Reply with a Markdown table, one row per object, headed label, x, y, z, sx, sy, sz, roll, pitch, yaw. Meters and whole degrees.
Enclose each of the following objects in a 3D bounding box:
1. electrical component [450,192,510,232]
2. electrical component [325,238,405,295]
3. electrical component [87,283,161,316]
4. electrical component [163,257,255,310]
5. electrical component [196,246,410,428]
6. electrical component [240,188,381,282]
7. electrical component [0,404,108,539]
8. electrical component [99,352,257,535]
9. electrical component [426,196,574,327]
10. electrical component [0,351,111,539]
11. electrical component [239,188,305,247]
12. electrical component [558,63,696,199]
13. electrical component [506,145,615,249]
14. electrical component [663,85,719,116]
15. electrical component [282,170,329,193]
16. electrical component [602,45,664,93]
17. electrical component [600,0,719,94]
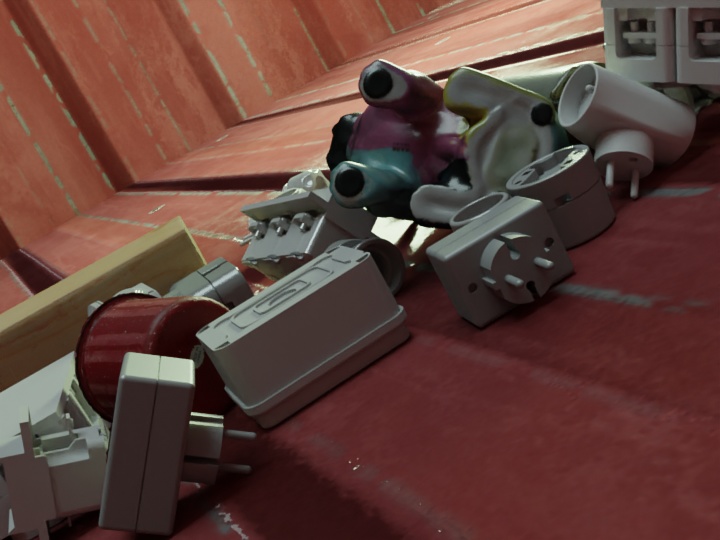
| label | x | y | z | sx | sy | sz | roll | pitch | yaw |
| --- | --- | --- | --- | --- | --- | --- | --- | --- | --- |
| electrical component | 0.083 | -0.019 | 0.661 | 0.040 | 0.046 | 0.040 | -27 | 14 | 7 |
| electrical component | 0.000 | 0.000 | 0.759 | 0.045 | 0.045 | 0.055 | -35 | 15 | -22 |
| electrical component | -0.174 | 0.053 | 0.838 | 0.051 | 0.080 | 0.080 | -30 | 13 | -24 |
| electrical component | -0.118 | 0.030 | 0.862 | 0.059 | 0.053 | 0.095 | -31 | 14 | -11 |
| electrical component | -0.035 | 0.039 | 0.661 | 0.113 | 0.057 | 0.078 | -32 | 14 | -13 |
| electrical component | -0.046 | -0.024 | 0.880 | 0.121 | 0.079 | 0.063 | -5 | 57 | 59 |
| electrical component | -0.177 | 0.120 | 0.631 | 0.064 | 0.081 | 0.042 | -9 | 10 | -15 |
| electrical component | -0.094 | 0.093 | 0.570 | 0.076 | 0.083 | 0.047 | 8 | 10 | -10 |
| electrical component | 0.084 | -0.003 | 0.600 | 0.066 | 0.047 | 0.077 | -30 | 14 | -7 |
| electrical component | -0.220 | 0.120 | 0.726 | 0.089 | 0.061 | 0.150 | -30 | 14 | -4 |
| electrical component | -0.086 | -0.045 | 1.085 | 0.079 | 0.044 | 0.077 | -26 | 14 | 13 |
| electrical component | 0.169 | -0.083 | 0.685 | 0.043 | 0.077 | 0.079 | -37 | 39 | 59 |
| electrical component | 0.125 | -0.044 | 0.664 | 0.055 | 0.047 | 0.055 | -27 | 14 | 7 |
| electrical component | 0.258 | -0.147 | 0.786 | 0.064 | 0.042 | 0.081 | -15 | 20 | 39 |
| electrical component | -0.066 | -0.082 | 1.178 | 0.062 | 0.043 | 0.043 | -22 | 16 | 30 |
| electrical component | 0.255 | -0.181 | 0.881 | 0.089 | 0.055 | 0.050 | -32 | 14 | -14 |
| electrical component | 0.243 | -0.150 | 0.684 | 0.150 | 0.061 | 0.089 | 11 | 28 | 40 |
